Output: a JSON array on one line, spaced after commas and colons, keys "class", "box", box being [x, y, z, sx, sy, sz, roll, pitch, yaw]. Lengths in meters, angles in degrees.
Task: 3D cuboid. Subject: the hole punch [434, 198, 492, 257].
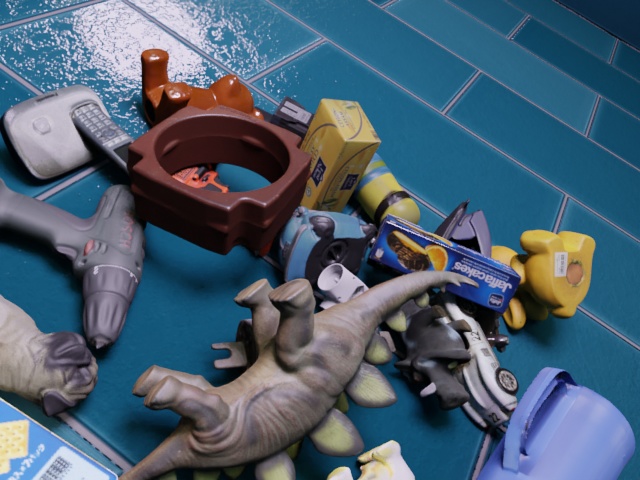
[{"class": "hole punch", "box": [0.218, 0.016, 0.849, 0.092, 0.142, 0.116, 31, 58, 5]}]

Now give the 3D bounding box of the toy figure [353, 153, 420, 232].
[{"class": "toy figure", "box": [0.094, -0.083, 0.895, 0.082, 0.089, 0.180, -32, 76, 6]}]

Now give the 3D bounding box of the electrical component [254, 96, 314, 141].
[{"class": "electrical component", "box": [-0.066, -0.224, 0.984, 0.119, 0.047, 0.075, 29, 43, -1]}]

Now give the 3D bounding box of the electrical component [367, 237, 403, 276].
[{"class": "electrical component", "box": [0.102, 0.022, 0.859, 0.094, 0.021, 0.063, 28, 45, -1]}]

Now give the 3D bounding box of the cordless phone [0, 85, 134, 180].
[{"class": "cordless phone", "box": [-0.322, -0.118, 0.738, 0.184, 0.088, 0.146, 39, 45, 8]}]

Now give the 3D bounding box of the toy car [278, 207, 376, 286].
[{"class": "toy car", "box": [-0.002, -0.002, 0.779, 0.161, 0.109, 0.103, -8, 37, -42]}]

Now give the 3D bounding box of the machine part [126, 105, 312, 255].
[{"class": "machine part", "box": [-0.129, -0.083, 0.703, 0.202, 0.087, 0.201, 22, 42, 12]}]

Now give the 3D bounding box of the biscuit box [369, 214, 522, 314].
[{"class": "biscuit box", "box": [0.174, 0.032, 0.755, 0.203, 0.062, 0.059, 23, 14, 3]}]

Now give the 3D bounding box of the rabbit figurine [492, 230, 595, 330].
[{"class": "rabbit figurine", "box": [0.336, 0.057, 0.864, 0.122, 0.173, 0.162, -11, 101, -32]}]

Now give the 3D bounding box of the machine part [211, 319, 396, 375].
[{"class": "machine part", "box": [-0.014, 0.131, 0.666, 0.243, 0.079, 0.079, -1, 51, -25]}]

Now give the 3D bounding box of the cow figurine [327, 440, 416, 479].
[{"class": "cow figurine", "box": [0.034, 0.288, 0.558, 0.167, 0.068, 0.098, -18, 67, -36]}]

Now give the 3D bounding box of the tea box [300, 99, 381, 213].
[{"class": "tea box", "box": [0.017, -0.124, 0.846, 0.068, 0.169, 0.098, -3, 51, -30]}]

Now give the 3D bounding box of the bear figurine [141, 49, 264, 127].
[{"class": "bear figurine", "box": [-0.186, -0.239, 0.885, 0.196, 0.132, 0.120, -18, 65, -30]}]

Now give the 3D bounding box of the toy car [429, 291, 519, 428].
[{"class": "toy car", "box": [0.206, 0.159, 0.749, 0.056, 0.073, 0.202, 2, 50, -29]}]

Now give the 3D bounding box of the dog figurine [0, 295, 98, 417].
[{"class": "dog figurine", "box": [-0.332, 0.097, 0.552, 0.190, 0.121, 0.172, 45, -7, -32]}]

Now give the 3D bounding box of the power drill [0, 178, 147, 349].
[{"class": "power drill", "box": [-0.312, 0.008, 0.633, 0.207, 0.086, 0.232, 13, 45, -10]}]

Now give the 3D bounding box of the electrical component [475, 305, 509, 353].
[{"class": "electrical component", "box": [0.256, 0.123, 0.807, 0.045, 0.078, 0.102, 2, 16, 10]}]

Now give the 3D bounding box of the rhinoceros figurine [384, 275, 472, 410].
[{"class": "rhinoceros figurine", "box": [0.138, 0.134, 0.718, 0.073, 0.112, 0.190, 28, 22, -42]}]

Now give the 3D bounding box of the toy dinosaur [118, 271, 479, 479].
[{"class": "toy dinosaur", "box": [-0.019, 0.136, 0.569, 0.471, 0.105, 0.198, -35, 109, -15]}]
